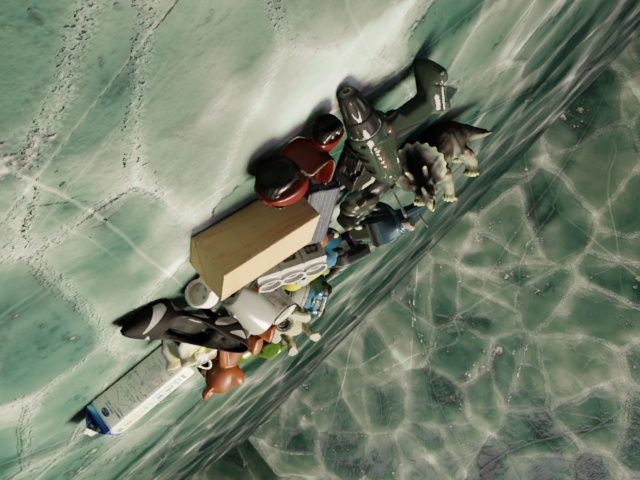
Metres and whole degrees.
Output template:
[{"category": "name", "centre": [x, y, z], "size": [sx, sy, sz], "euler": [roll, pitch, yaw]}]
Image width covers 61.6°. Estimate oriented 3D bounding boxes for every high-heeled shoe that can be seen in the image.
[{"category": "high-heeled shoe", "centre": [-0.235, 0.177, 0.974], "size": [0.086, 0.145, 0.248], "euler": [-52, 164, 23]}]

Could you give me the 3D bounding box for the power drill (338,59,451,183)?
[{"category": "power drill", "centre": [0.132, -0.220, 0.926], "size": [0.207, 0.086, 0.231], "euler": [-48, 143, -18]}]

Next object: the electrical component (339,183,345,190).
[{"category": "electrical component", "centre": [0.018, -0.099, 1.108], "size": [0.094, 0.021, 0.063], "euler": [-37, 163, -21]}]

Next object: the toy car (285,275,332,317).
[{"category": "toy car", "centre": [-0.039, 0.127, 1.387], "size": [0.103, 0.162, 0.109], "euler": [11, 112, -20]}]

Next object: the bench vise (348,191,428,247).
[{"category": "bench vise", "centre": [0.196, -0.055, 1.415], "size": [0.240, 0.129, 0.224], "euler": [-26, 178, -36]}]

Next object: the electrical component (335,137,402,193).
[{"category": "electrical component", "centre": [0.091, -0.158, 1.072], "size": [0.115, 0.058, 0.134], "euler": [-32, 161, -28]}]

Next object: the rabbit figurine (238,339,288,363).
[{"category": "rabbit figurine", "centre": [-0.179, 0.282, 1.509], "size": [0.170, 0.121, 0.159], "euler": [-28, 175, 14]}]

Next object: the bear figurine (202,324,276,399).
[{"category": "bear figurine", "centre": [-0.194, 0.279, 1.238], "size": [0.120, 0.132, 0.195], "euler": [-23, 127, -71]}]

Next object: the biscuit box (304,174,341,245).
[{"category": "biscuit box", "centre": [-0.015, -0.061, 1.028], "size": [0.063, 0.059, 0.202], "euler": [-14, 154, -17]}]

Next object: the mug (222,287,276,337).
[{"category": "mug", "centre": [-0.163, 0.151, 1.143], "size": [0.107, 0.081, 0.109], "euler": [48, 65, -35]}]

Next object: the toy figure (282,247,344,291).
[{"category": "toy figure", "centre": [-0.022, 0.062, 1.325], "size": [0.180, 0.082, 0.089], "euler": [-34, 160, -37]}]

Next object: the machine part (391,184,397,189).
[{"category": "machine part", "centre": [0.136, -0.129, 1.300], "size": [0.139, 0.039, 0.084], "euler": [-31, 152, -33]}]

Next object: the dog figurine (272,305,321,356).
[{"category": "dog figurine", "centre": [-0.092, 0.191, 1.459], "size": [0.121, 0.191, 0.172], "euler": [-24, 124, -1]}]

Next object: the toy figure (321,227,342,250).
[{"category": "toy figure", "centre": [-0.003, -0.002, 1.250], "size": [0.064, 0.058, 0.154], "euler": [-56, 156, 17]}]

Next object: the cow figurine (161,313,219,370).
[{"category": "cow figurine", "centre": [-0.250, 0.188, 1.096], "size": [0.068, 0.098, 0.167], "euler": [-13, -171, 33]}]

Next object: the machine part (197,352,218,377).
[{"category": "machine part", "centre": [-0.246, 0.274, 1.369], "size": [0.179, 0.056, 0.179], "euler": [-39, 163, -15]}]

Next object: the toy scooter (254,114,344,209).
[{"category": "toy scooter", "centre": [-0.028, -0.112, 0.870], "size": [0.184, 0.075, 0.135], "euler": [-45, 165, -14]}]

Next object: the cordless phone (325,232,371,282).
[{"category": "cordless phone", "centre": [0.043, 0.068, 1.503], "size": [0.146, 0.089, 0.184], "euler": [-24, 160, -50]}]

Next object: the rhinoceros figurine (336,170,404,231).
[{"category": "rhinoceros figurine", "centre": [0.103, -0.103, 1.193], "size": [0.190, 0.073, 0.112], "euler": [-50, 157, 17]}]

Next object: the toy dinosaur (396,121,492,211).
[{"category": "toy dinosaur", "centre": [0.307, -0.218, 1.333], "size": [0.405, 0.131, 0.192], "euler": [-53, 135, -28]}]
